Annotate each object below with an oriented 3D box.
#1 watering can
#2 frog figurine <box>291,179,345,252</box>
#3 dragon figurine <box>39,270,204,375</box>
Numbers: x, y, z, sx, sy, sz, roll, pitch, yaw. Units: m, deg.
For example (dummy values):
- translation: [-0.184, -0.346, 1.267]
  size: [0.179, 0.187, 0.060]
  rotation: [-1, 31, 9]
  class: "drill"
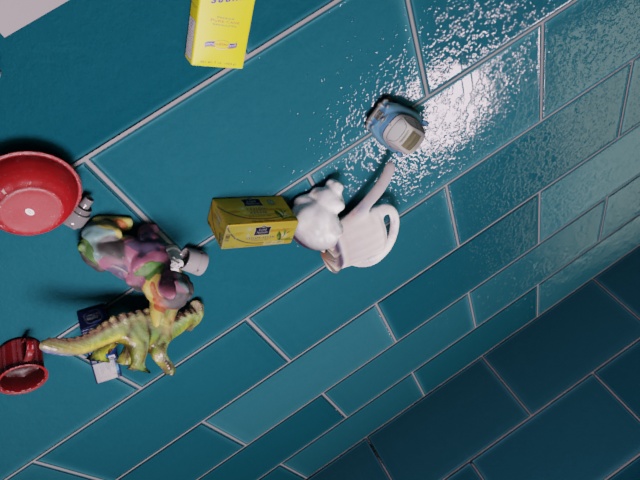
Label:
- translation: [0.099, -0.037, 1.290]
  size: [0.225, 0.106, 0.339]
  rotation: [-24, 140, -14]
  class: "watering can"
- translation: [0.004, -0.059, 1.177]
  size: [0.123, 0.139, 0.157]
  rotation: [-2, 133, -57]
  class: "frog figurine"
- translation: [-0.378, 0.158, 1.105]
  size: [0.404, 0.122, 0.246]
  rotation: [45, 60, -61]
  class: "dragon figurine"
